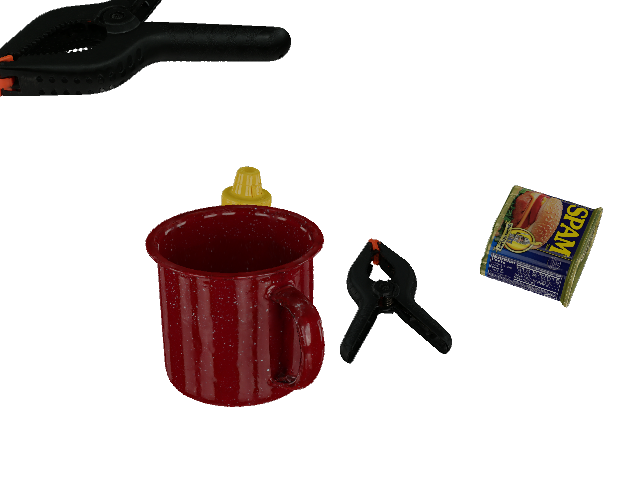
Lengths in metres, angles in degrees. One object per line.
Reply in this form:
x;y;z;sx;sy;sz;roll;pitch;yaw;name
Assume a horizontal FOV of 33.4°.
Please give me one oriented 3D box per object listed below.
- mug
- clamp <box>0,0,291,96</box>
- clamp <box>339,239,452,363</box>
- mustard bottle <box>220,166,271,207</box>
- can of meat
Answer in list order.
-0.037;0.039;0.565;0.093;0.081;0.117;-19;30;-36;mug
-0.138;-0.148;0.783;0.209;0.036;0.165;-31;51;-31;clamp
0.082;0.068;1.188;0.120;0.171;0.039;5;-43;-3;clamp
-0.067;0.030;0.900;0.058;0.192;0.096;22;28;31;mustard bottle
0.202;0.002;0.976;0.084;0.057;0.102;19;48;17;can of meat
